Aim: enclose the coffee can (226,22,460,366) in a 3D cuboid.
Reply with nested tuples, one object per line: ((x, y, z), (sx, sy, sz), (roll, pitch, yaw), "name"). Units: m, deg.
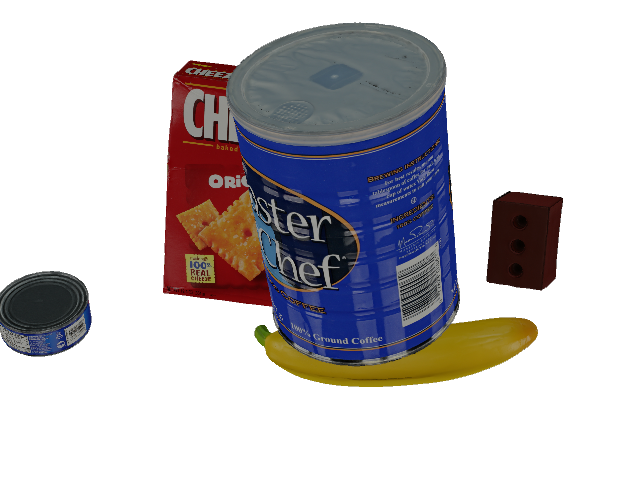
((0.016, -0.023, 0.534), (0.103, 0.140, 0.103), (-6, 37, 4), "coffee can")

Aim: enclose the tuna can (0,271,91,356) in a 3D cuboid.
((-0.258, 0.068, 0.997), (0.086, 0.034, 0.086), (0, 38, 0), "tuna can")

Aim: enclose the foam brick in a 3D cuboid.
((0.182, 0.000, 0.952), (0.053, 0.078, 0.051), (8, 16, 24), "foam brick")

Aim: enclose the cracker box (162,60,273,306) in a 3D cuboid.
((-0.057, -0.047, 0.990), (0.164, 0.214, 0.072), (8, 22, 5), "cracker box")

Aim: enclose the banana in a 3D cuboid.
((0.047, 0.070, 0.715), (0.198, 0.037, 0.069), (0, 29, 8), "banana")
